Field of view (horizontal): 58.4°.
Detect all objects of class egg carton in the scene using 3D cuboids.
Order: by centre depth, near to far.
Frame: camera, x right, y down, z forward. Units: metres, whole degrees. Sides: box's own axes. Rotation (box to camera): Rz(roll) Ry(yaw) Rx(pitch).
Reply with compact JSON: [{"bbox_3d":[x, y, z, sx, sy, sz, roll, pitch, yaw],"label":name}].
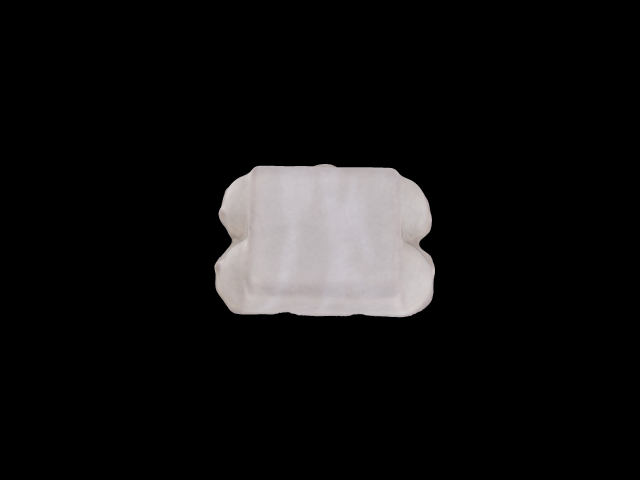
[{"bbox_3d":[0.004,0.001,0.400,0.150,0.069,0.107,0,73,0],"label":"egg carton"}]
